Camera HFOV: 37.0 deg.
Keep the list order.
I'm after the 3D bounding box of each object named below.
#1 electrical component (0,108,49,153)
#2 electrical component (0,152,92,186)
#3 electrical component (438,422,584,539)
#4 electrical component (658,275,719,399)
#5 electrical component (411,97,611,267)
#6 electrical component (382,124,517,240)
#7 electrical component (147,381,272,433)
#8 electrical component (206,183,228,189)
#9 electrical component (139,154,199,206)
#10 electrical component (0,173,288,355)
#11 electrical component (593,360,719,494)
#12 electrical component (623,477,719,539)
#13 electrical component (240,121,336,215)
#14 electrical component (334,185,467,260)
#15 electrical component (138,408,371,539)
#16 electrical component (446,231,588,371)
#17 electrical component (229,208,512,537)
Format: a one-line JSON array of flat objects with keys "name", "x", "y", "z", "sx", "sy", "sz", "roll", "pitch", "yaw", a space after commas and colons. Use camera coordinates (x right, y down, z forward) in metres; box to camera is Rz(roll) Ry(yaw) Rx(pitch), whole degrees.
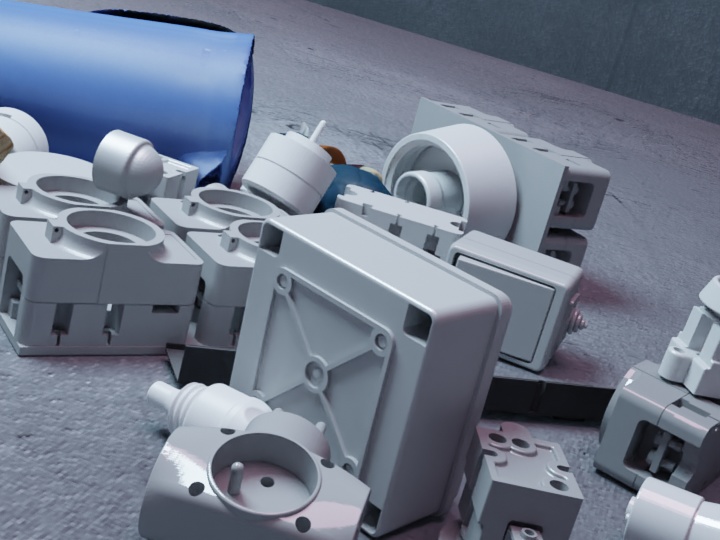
[{"name": "electrical component", "x": -0.244, "y": -0.077, "z": 0.722, "sx": 0.055, "sy": 0.055, "sz": 0.047, "roll": 15, "pitch": 22, "yaw": -2}, {"name": "electrical component", "x": -0.188, "y": -0.038, "z": 0.655, "sx": 0.080, "sy": 0.051, "sz": 0.080, "roll": 14, "pitch": 18, "yaw": -5}, {"name": "electrical component", "x": 0.059, "y": 0.101, "z": 0.434, "sx": 0.048, "sy": 0.055, "sz": 0.066, "roll": 13, "pitch": 18, "yaw": -7}, {"name": "electrical component", "x": 0.198, "y": 0.036, "z": 0.572, "sx": 0.066, "sy": 0.055, "sz": 0.048, "roll": 11, "pitch": 20, "yaw": -17}, {"name": "electrical component", "x": 0.112, "y": -0.063, "z": 0.888, "sx": 0.060, "sy": 0.105, "sz": 0.186, "roll": 2, "pitch": 22, "yaw": -35}, {"name": "electrical component", "x": 0.061, "y": -0.058, "z": 0.836, "sx": 0.060, "sy": 0.108, "sz": 0.108, "roll": -10, "pitch": 30, "yaw": -40}, {"name": "electrical component", "x": -0.067, "y": 0.065, "z": 0.472, "sx": 0.061, "sy": 0.035, "sz": 0.035, "roll": 22, "pitch": 19, "yaw": 26}, {"name": "electrical component", "x": -0.083, "y": -0.028, "z": 0.722, "sx": 0.055, "sy": 0.045, "sz": 0.045, "roll": 25, "pitch": 20, "yaw": 27}, {"name": "electrical component", "x": -0.137, "y": -0.043, "z": 0.704, "sx": 0.048, "sy": 0.055, "sz": 0.066, "roll": 20, "pitch": 18, "yaw": 13}, {"name": "electrical component", "x": -0.107, "y": -0.004, "z": 0.602, "sx": 0.186, "sy": 0.060, "sz": 0.105, "roll": 3, "pitch": 22, "yaw": -34}, {"name": "electrical component", "x": 0.168, "y": 0.084, "z": 0.581, "sx": 0.056, "sy": 0.050, "sz": 0.089, "roll": 27, "pitch": 21, "yaw": 31}, {"name": "electrical component", "x": 0.152, "y": 0.119, "z": 0.481, "sx": 0.065, "sy": 0.044, "sz": 0.044, "roll": 19, "pitch": 18, "yaw": 26}, {"name": "electrical component", "x": -0.045, "y": -0.072, "z": 0.758, "sx": 0.052, "sy": 0.073, "sz": 0.138, "roll": 32, "pitch": -8, "yaw": -5}, {"name": "electrical component", "x": 0.023, "y": -0.017, "z": 0.757, "sx": 0.089, "sy": 0.055, "sz": 0.050, "roll": 17, "pitch": 18, "yaw": 5}, {"name": "electrical component", "x": -0.034, "y": 0.081, "z": 0.417, "sx": 0.077, "sy": 0.044, "sz": 0.079, "roll": 17, "pitch": 34, "yaw": 6}, {"name": "electrical component", "x": 0.099, "y": 0.022, "z": 0.693, "sx": 0.096, "sy": 0.061, "sz": 0.061, "roll": 21, "pitch": 19, "yaw": 16}, {"name": "electrical component", "x": 0.000, "y": 0.042, "z": 0.477, "sx": 0.109, "sy": 0.108, "sz": 0.056, "roll": 29, "pitch": 25, "yaw": 37}]
